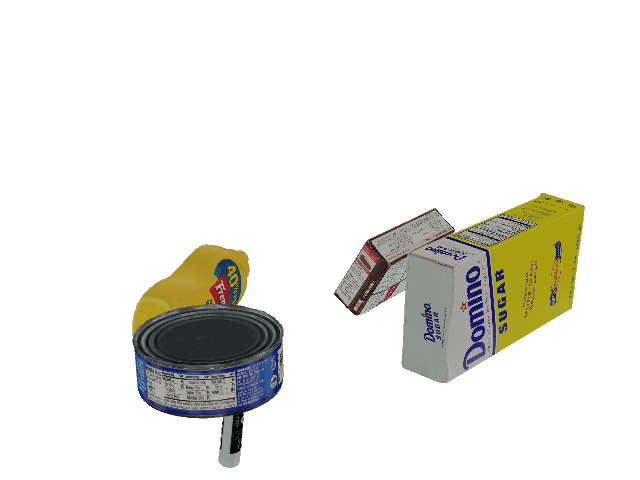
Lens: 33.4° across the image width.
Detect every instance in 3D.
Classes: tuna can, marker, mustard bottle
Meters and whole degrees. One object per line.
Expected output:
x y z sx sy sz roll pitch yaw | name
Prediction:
-0.063 0.068 0.612 0.086 0.034 0.086 -1 19 0 | tuna can
-0.073 0.140 0.908 0.020 0.121 0.020 6 26 -3 | marker
-0.125 0.059 1.122 0.058 0.096 0.191 10 29 20 | mustard bottle

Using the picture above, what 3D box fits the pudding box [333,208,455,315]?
0.077 0.022 1.105 0.113 0.039 0.090 -27 -25 -42 | pudding box

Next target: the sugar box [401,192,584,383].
0.131 0.032 0.794 0.048 0.093 0.175 18 28 36 | sugar box
